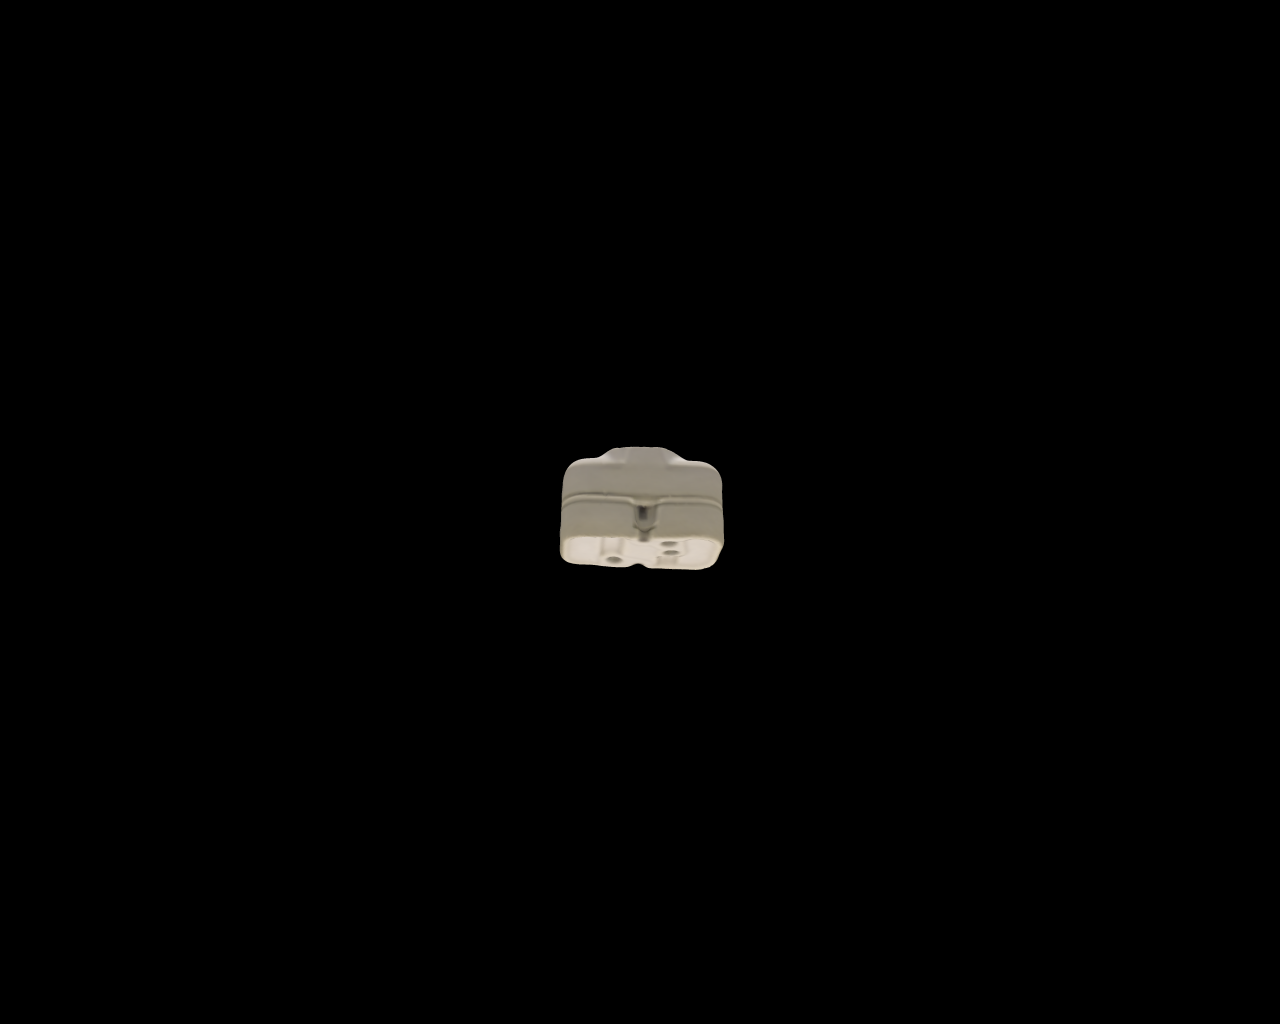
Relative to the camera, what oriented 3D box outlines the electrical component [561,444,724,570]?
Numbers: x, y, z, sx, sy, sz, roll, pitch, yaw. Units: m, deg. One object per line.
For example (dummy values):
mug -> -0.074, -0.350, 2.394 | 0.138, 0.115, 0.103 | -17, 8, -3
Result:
electrical component -> 0.001, -0.003, 0.650 | 0.095, 0.059, 0.053 | 2, -24, -5
